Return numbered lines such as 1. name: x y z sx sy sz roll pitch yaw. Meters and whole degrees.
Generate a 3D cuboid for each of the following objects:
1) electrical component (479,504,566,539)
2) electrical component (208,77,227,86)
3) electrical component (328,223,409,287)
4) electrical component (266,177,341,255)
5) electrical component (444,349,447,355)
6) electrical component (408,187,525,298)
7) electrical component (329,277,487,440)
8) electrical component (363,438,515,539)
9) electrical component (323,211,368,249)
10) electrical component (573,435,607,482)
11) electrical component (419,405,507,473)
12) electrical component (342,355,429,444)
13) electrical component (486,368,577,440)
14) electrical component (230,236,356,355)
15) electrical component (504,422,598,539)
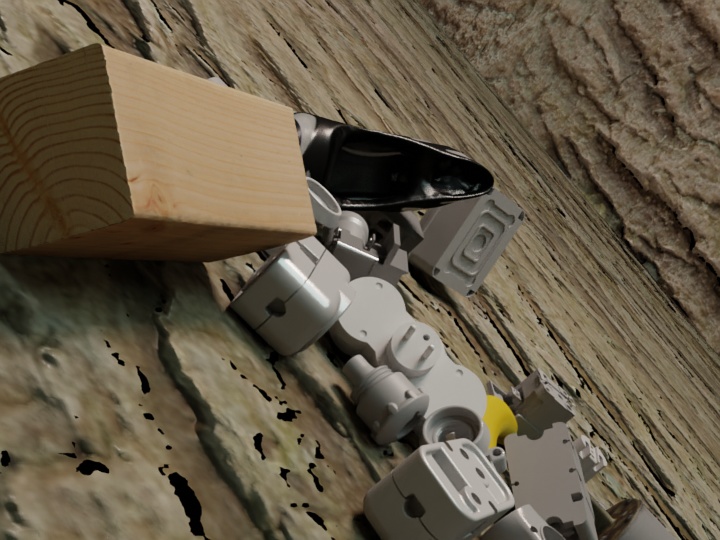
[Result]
1. electrical component: 0.113 0.201 0.717 0.077 0.044 0.079 54 18 23
2. electrical component: -0.105 -0.121 0.925 0.077 0.043 0.079 50 17 9
3. electrical component: 0.000 0.000 0.853 0.064 0.081 0.042 24 21 -11
4. electrical component: -0.048 -0.041 0.857 0.048 0.055 0.066 46 17 -4
5. electrical component: 0.043 0.074 0.847 0.040 0.040 0.046 52 23 18
6. electrical component: 0.107 -0.039 1.124 0.078 0.113 0.057 30 4 -43
7. electrical component: 0.037 0.061 0.777 0.138 0.052 0.073 47 -24 10
8. electrical component: 0.046 0.144 0.660 0.053 0.059 0.095 53 18 20
9. electrical component: -0.013 -0.024 0.936 0.040 0.040 0.046 41 23 -18
10. electrical component: 0.193 0.176 0.966 0.040 0.046 0.040 42 17 -16
11. electrical component: 0.067 0.126 0.736 0.048 0.066 0.055 -113 -173 -49
12. electrical component: 0.014 0.086 0.743 0.062 0.048 0.048 46 15 22
13. electrical component: 0.153 0.125 0.956 0.081 0.064 0.042 40 17 -20
14. electrical component: -0.043 0.016 0.743 0.059 0.054 0.095 45 17 -6
15. electrical component: 0.145 0.170 0.810 0.089 0.050 0.055 -94 162 -46
